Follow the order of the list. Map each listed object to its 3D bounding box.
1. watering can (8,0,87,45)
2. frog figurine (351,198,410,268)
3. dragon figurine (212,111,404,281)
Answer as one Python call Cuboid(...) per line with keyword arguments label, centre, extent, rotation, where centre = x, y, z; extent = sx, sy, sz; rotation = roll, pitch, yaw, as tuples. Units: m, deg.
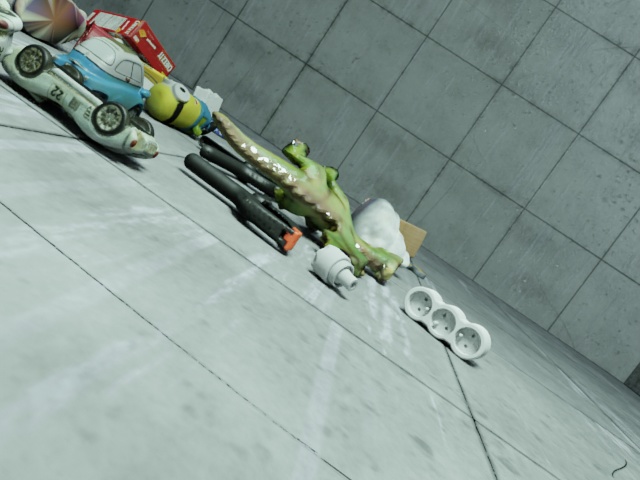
Cuboid(label="watering can", centre=(-0.583, -0.496, 1.092), extent=(0.226, 0.103, 0.349), rotation=(36, 17, 17))
Cuboid(label="frog figurine", centre=(0.128, -0.004, 1.070), extent=(0.160, 0.120, 0.140), rotation=(44, 41, 7))
Cuboid(label="dragon figurine", centre=(0.003, -0.042, 0.825), extent=(0.405, 0.121, 0.247), rotation=(30, 17, -43))
